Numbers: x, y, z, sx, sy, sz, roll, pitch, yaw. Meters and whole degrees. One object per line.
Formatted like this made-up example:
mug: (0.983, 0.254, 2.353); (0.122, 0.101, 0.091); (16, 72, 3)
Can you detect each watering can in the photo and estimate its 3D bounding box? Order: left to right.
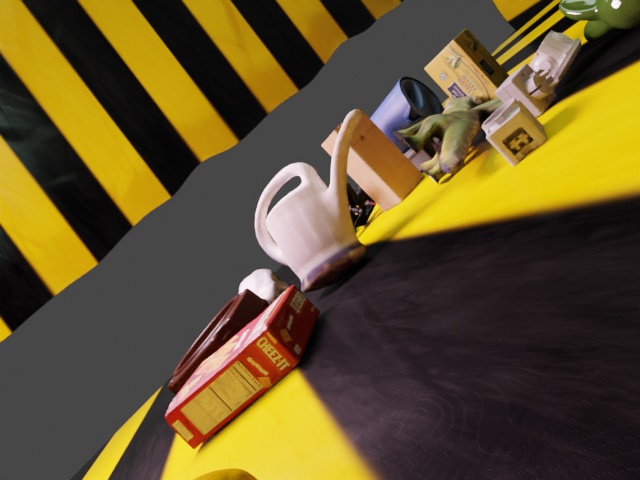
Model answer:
watering can: (0.003, -0.045, 0.894); (0.105, 0.226, 0.341); (-21, -15, -47)

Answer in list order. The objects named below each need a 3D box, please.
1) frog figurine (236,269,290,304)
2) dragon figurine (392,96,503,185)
frog figurine: (-0.152, 0.142, 1.200); (0.136, 0.122, 0.161); (-18, 7, 34)
dragon figurine: (0.261, -0.201, 0.865); (0.242, 0.121, 0.415); (-35, 14, 7)
